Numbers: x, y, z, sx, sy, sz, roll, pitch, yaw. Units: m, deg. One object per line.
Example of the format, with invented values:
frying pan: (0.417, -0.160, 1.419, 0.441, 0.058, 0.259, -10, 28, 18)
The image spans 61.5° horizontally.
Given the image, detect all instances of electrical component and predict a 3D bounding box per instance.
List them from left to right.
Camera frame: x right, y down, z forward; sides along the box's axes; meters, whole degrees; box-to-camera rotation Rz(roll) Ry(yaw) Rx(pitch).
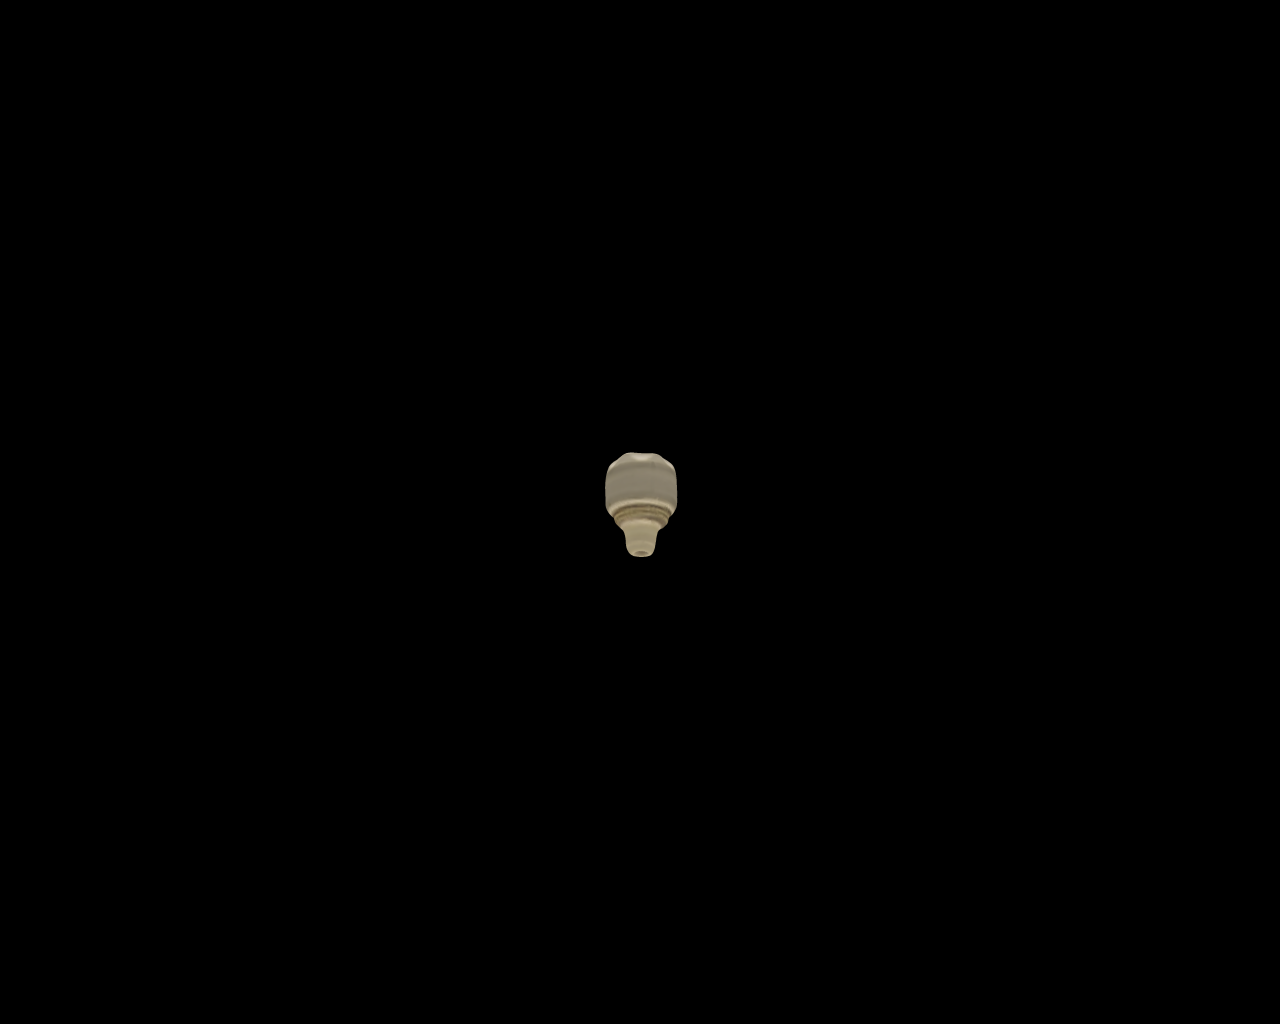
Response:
electrical component: (0.001, -0.003, 0.650, 0.043, 0.062, 0.043, 0, -22, 0)
